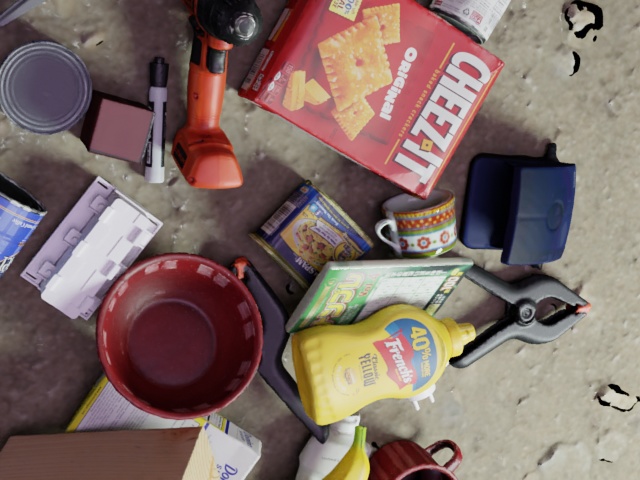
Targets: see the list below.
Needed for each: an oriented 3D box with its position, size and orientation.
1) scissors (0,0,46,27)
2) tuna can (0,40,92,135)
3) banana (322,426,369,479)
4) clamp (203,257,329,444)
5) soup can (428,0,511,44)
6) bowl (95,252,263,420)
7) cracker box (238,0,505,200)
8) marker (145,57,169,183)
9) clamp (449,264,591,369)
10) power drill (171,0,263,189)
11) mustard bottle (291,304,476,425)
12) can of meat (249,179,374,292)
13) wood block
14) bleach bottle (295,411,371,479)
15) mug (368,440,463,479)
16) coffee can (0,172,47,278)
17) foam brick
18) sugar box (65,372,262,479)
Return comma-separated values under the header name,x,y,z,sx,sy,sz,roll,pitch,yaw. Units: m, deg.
name,x,y,z,sx,sy,sz,roll,pitch,yaw
scissors,-0.201,-0.245,0.990,0.096,0.016,0.202,40,90,-21
tuna can,-0.256,-0.142,0.990,0.086,0.034,0.086,-4,105,-15
banana,-0.021,0.268,1.116,0.198,0.070,0.037,-31,143,16
clamp,-0.066,0.123,1.104,0.164,0.036,0.210,4,100,-4
soup can,0.160,-0.255,1.063,0.068,0.069,0.102,29,92,-21
bowl,-0.139,0.096,1.036,0.162,0.055,0.162,4,74,-16
cracker box,0.052,-0.160,1.055,0.213,0.072,0.164,28,94,-22
marker,-0.158,-0.116,1.033,0.020,0.020,0.121,1,103,-17
clamp,0.215,0.088,1.184,0.171,0.039,0.120,7,103,-14
power drill,-0.093,-0.145,0.968,0.057,0.184,0.188,1,113,-17
mustard bottle,0.071,0.118,1.091,0.191,0.058,0.096,-14,102,-17
can of meat,-0.007,0.001,1.087,0.084,0.057,0.102,-46,112,-4
wood block,-0.208,0.244,1.020,0.206,0.090,0.090,-5,119,14
bleach bottle,0.014,0.307,1.168,0.102,0.068,0.251,9,99,-15
mug,0.107,0.264,1.173,0.117,0.081,0.093,-45,111,-2
coffee can,-0.330,0.003,0.968,0.102,0.103,0.140,34,92,-21
foam brick,-0.189,-0.106,0.996,0.053,0.078,0.051,13,99,-21
sugar box,-0.156,0.199,1.077,0.176,0.048,0.093,34,100,-10
